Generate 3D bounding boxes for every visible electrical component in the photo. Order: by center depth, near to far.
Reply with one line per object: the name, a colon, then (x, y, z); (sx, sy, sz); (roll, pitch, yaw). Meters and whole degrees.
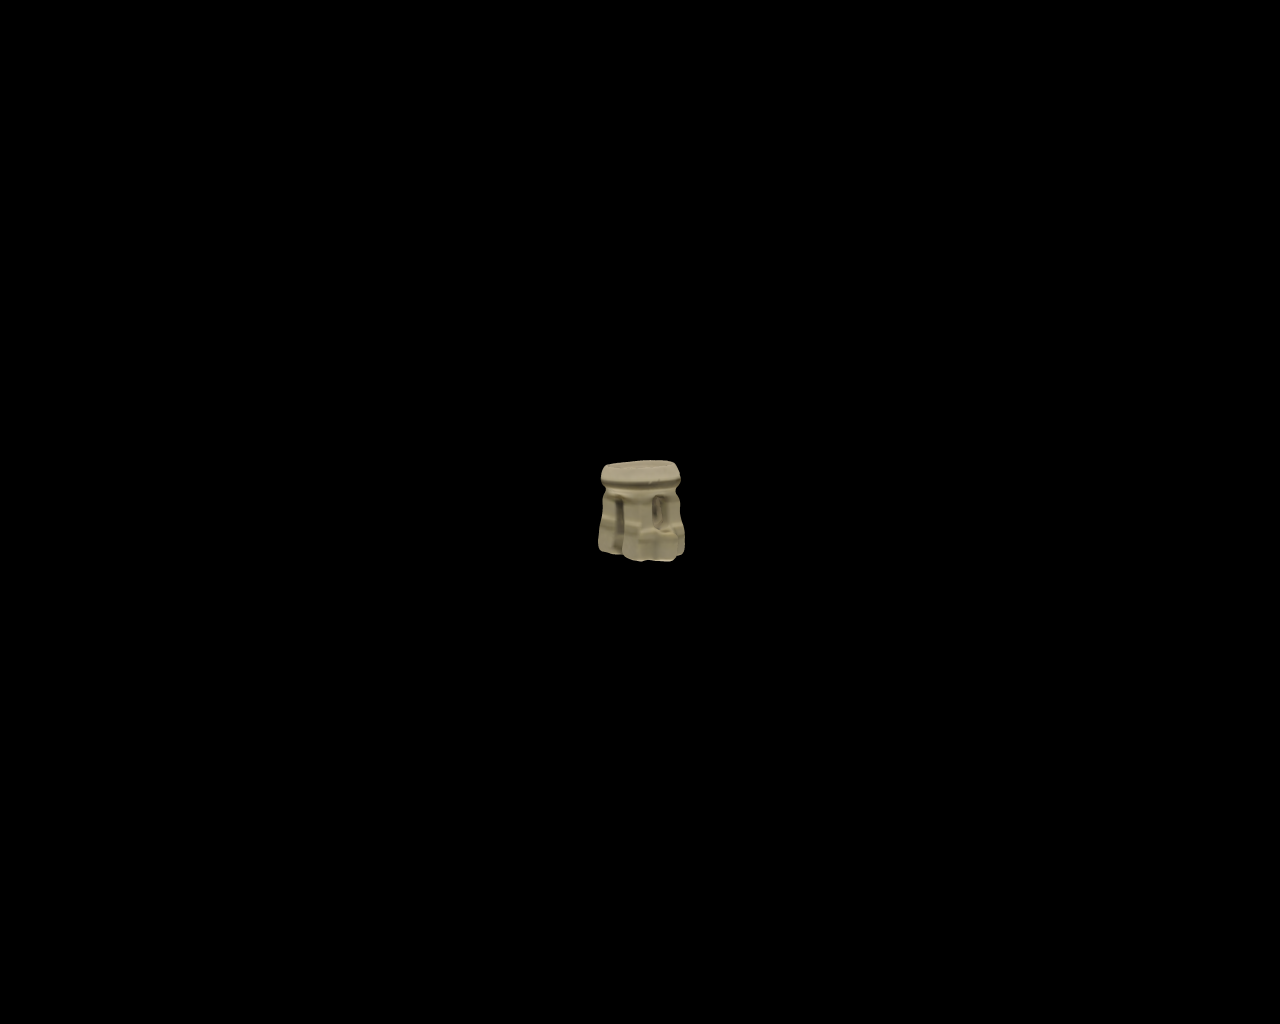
electrical component: (0.001, -0.003, 0.650); (0.048, 0.055, 0.066); (-7, 12, -39)
